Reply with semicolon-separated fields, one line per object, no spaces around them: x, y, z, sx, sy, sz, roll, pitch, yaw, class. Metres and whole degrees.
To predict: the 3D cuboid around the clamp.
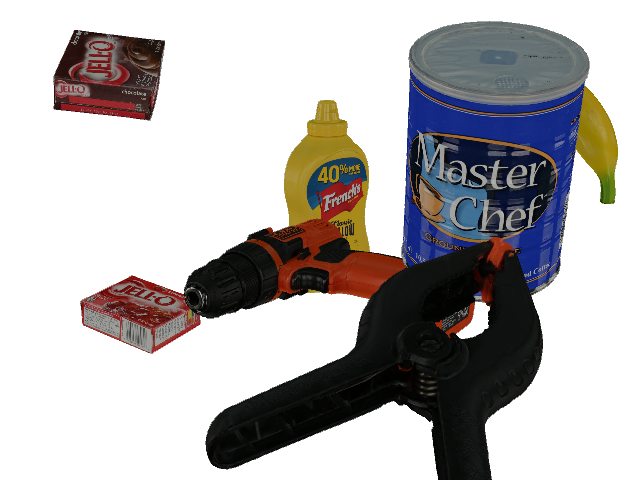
0.050;0.062;0.440;0.120;0.039;0.171;33;52;23;clamp

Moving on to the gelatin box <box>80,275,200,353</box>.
-0.169;0.067;1.005;0.089;0.030;0.073;18;27;28;gelatin box

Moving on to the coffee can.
0.103;-0.048;0.649;0.103;0.140;0.103;-1;34;0;coffee can

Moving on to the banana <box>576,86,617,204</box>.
0.167;-0.108;0.837;0.037;0.070;0.198;3;32;-43;banana

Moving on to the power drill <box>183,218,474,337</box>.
0.012;0.034;0.826;0.188;0.057;0.184;15;23;30;power drill

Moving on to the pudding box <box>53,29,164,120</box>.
-0.196;-0.156;1.001;0.090;0.039;0.113;7;31;-6;pudding box

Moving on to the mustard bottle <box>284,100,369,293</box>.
0.007;-0.047;1.093;0.096;0.192;0.058;-11;18;-35;mustard bottle
